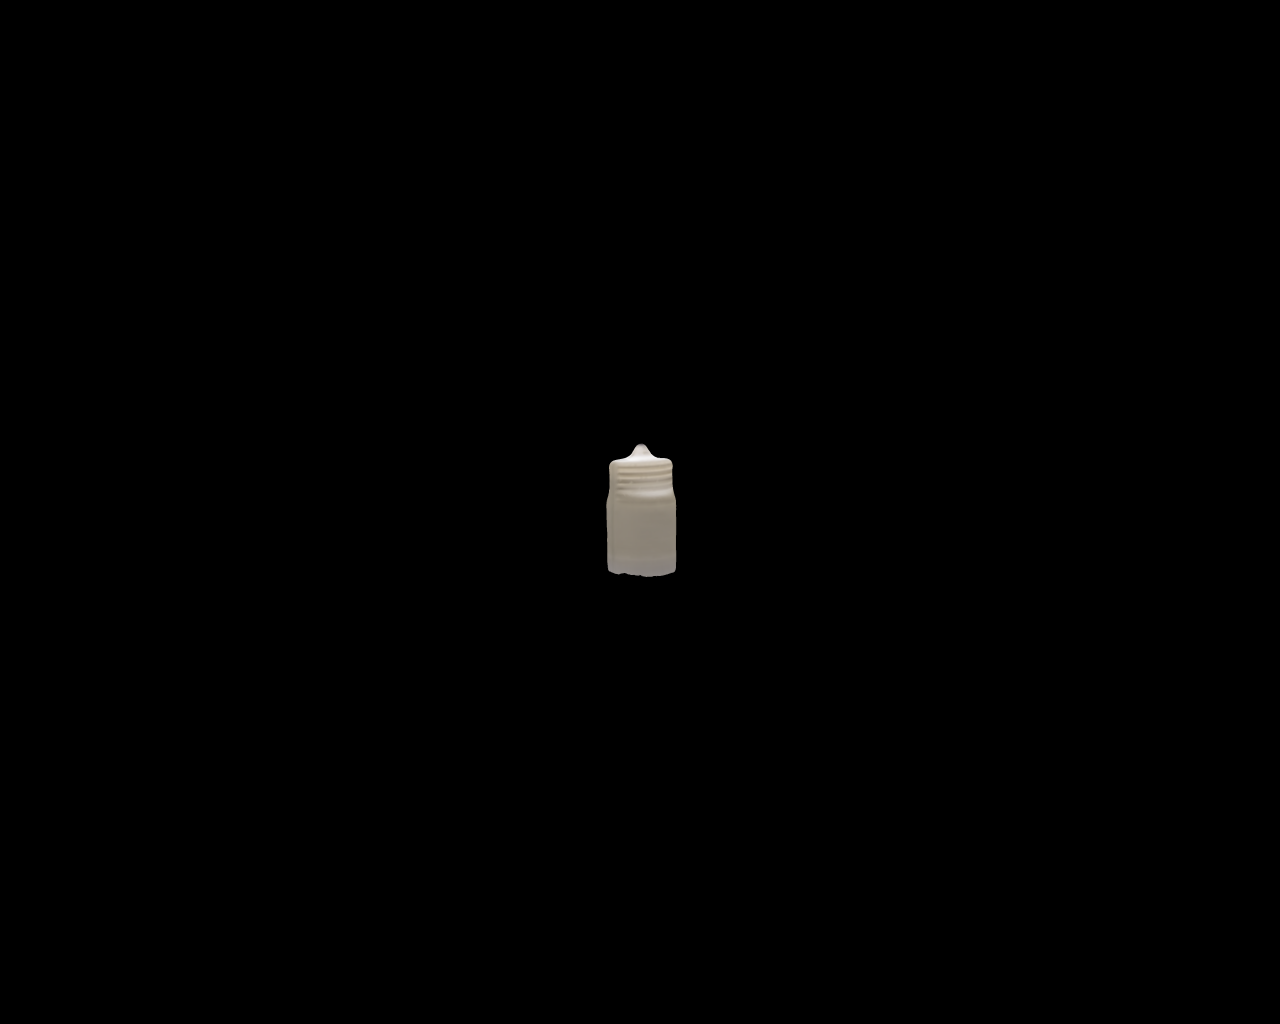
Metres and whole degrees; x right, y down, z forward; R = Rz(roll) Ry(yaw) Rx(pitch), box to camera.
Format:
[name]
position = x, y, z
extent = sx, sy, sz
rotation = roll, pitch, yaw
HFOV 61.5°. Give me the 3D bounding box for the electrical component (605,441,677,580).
[electrical component]
position = 0.001, -0.003, 0.650
extent = 0.043, 0.080, 0.043
rotation = 0, 7, 0
